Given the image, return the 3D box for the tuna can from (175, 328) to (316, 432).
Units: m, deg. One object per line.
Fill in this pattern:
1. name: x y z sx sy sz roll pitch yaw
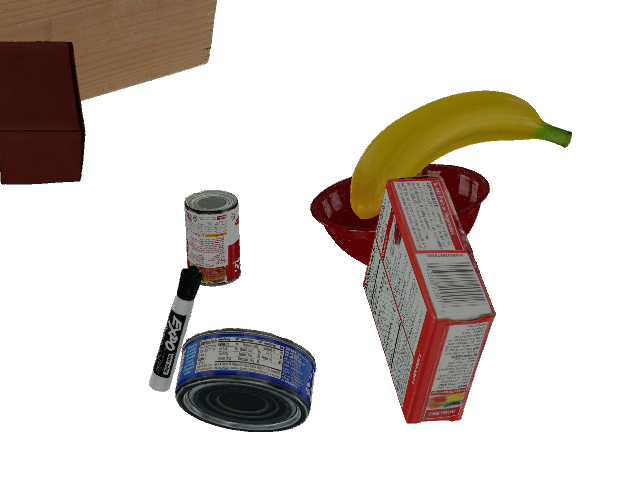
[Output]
1. tuna can: -0.047 0.089 0.664 0.086 0.033 0.086 5 -31 3

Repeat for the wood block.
1. wood block: -0.191 -0.173 0.844 0.205 0.091 0.090 -24 54 -36

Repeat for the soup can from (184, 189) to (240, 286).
1. soup can: -0.134 -0.004 1.324 0.068 0.102 0.068 0 26 0

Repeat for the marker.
1. marker: -0.124 0.076 0.919 0.020 0.121 0.020 16 22 -7

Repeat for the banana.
1. banana: 0.085 -0.068 0.730 0.197 0.037 0.070 -22 42 -30

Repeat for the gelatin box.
1. gelatin box: 0.047 0.026 0.484 0.030 0.073 0.089 -3 45 -12

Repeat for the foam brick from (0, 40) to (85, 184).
1. foam brick: -0.180 -0.081 0.675 0.051 0.078 0.053 -4 -35 -18

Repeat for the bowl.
1. bowl: 0.074 -0.017 0.964 0.162 0.055 0.162 -9 22 3
